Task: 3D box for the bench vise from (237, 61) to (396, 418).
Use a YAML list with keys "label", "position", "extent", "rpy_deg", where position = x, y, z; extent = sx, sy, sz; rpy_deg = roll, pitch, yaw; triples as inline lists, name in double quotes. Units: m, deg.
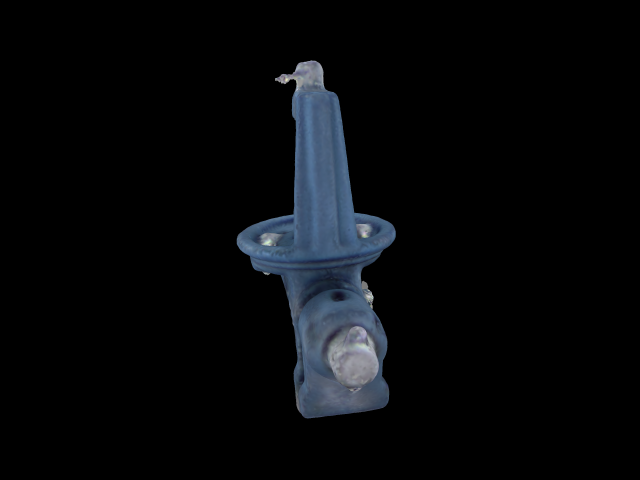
- label: "bench vise"
  position: [0.014, -0.001, 0.405]
  extent: [0.122, 0.220, 0.206]
  rpy_deg: [-16, 35, -24]
